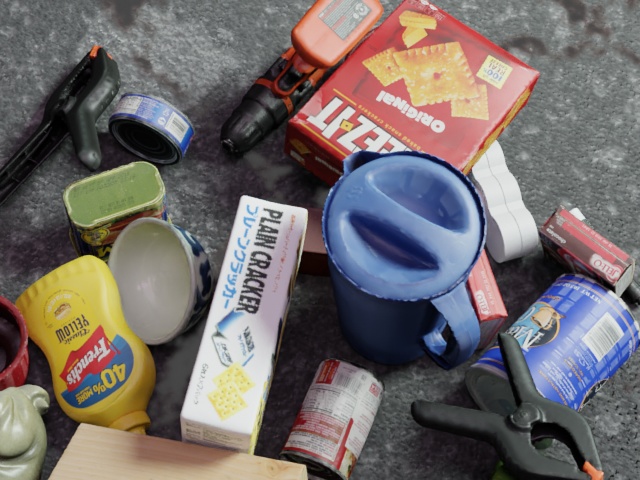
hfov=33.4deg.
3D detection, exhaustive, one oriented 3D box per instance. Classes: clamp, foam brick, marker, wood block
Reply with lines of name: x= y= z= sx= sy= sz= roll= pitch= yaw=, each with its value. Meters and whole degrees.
clamp: x=-0.266 y=-0.121 z=1.104 sx=0.165 sy=0.036 sz=0.210 roll=-20 pitch=40 yaw=28
clamp: x=0.176 y=0.149 z=0.904 sx=0.172 sy=0.039 sz=0.120 roll=30 pitch=66 yaw=32
foam brick: x=-0.007 y=0.001 z=1.080 sx=0.078 sy=0.051 sz=0.053 roll=7 pitch=63 yaw=-2
marker: x=0.298 y=0.018 z=1.115 sx=0.020 sy=0.020 sz=0.121 roll=-29 pitch=70 yaw=-17
wood block: x=-0.119 y=0.232 z=0.900 sx=0.206 sy=0.090 sz=0.090 roll=7 pitch=41 yaw=14

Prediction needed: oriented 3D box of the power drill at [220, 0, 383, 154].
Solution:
power drill: x=-0.022 y=-0.178 z=1.094 sx=0.057 sy=0.188 sz=0.184 roll=41 pitch=66 yaw=-7

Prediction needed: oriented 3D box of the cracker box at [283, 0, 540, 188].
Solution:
cracker box: x=0.093 y=-0.129 z=1.078 sx=0.164 sy=0.072 sz=0.213 roll=37 pitch=68 yaw=12

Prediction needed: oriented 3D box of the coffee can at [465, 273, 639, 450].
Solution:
coffee can: x=0.222 y=0.114 z=1.016 sx=0.103 sy=0.103 sz=0.140 roll=42 pitch=68 yaw=15

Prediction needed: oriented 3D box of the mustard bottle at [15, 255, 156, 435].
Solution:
mustard bottle: x=-0.208 y=0.116 z=1.001 sx=0.096 sy=0.058 sz=0.192 roll=-32 pitch=71 yaw=3

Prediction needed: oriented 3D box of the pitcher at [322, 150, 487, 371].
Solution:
pitcher: x=0.074 y=0.039 z=0.957 sx=0.145 sy=0.243 sz=0.149 roll=12 pitch=68 yaw=7

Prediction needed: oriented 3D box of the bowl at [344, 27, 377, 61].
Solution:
bowl: x=0.101 y=-0.158 z=1.164 sx=0.162 sy=0.055 sz=0.162 roll=2 pitch=64 yaw=-4

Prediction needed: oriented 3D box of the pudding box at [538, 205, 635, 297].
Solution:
pudding box: x=0.264 y=0.018 z=1.054 sx=0.090 sy=0.113 sz=0.039 roll=40 pitch=91 yaw=21

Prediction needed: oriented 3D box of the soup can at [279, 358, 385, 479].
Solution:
soup can: x=0.012 y=0.169 z=0.991 sx=0.068 sy=0.068 sz=0.102 roll=22 pitch=64 yaw=6

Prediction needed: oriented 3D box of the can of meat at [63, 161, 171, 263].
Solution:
can of meat: x=-0.201 y=-0.028 z=1.060 sx=0.102 sy=0.084 sz=0.057 roll=-20 pitch=68 yaw=-14

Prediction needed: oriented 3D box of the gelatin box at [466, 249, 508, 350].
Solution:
gelatin box: x=0.149 y=0.060 z=1.043 sx=0.030 sy=0.089 sz=0.073 roll=-11 pitch=66 yaw=-10

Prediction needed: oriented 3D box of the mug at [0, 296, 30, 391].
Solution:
mug: x=-0.324 y=0.108 z=0.983 sx=0.117 sy=0.081 sz=0.093 roll=-13 pitch=67 yaw=-14

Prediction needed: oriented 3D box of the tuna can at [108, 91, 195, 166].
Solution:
tuna can: x=-0.175 y=-0.114 z=1.103 sx=0.086 sy=0.086 sz=0.033 roll=21 pitch=66 yaw=5
